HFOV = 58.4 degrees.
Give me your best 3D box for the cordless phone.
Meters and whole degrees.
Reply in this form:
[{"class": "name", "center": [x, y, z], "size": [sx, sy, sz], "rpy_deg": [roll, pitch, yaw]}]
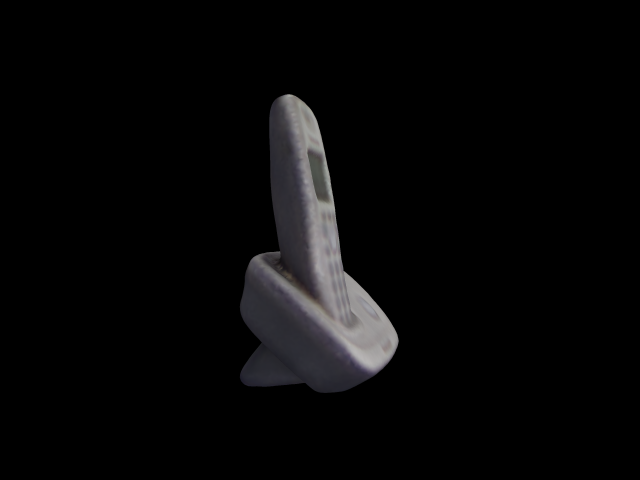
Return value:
[{"class": "cordless phone", "center": [0.004, 0.001, 0.400], "size": [0.094, 0.185, 0.148], "rpy_deg": [0, 0, 13]}]
